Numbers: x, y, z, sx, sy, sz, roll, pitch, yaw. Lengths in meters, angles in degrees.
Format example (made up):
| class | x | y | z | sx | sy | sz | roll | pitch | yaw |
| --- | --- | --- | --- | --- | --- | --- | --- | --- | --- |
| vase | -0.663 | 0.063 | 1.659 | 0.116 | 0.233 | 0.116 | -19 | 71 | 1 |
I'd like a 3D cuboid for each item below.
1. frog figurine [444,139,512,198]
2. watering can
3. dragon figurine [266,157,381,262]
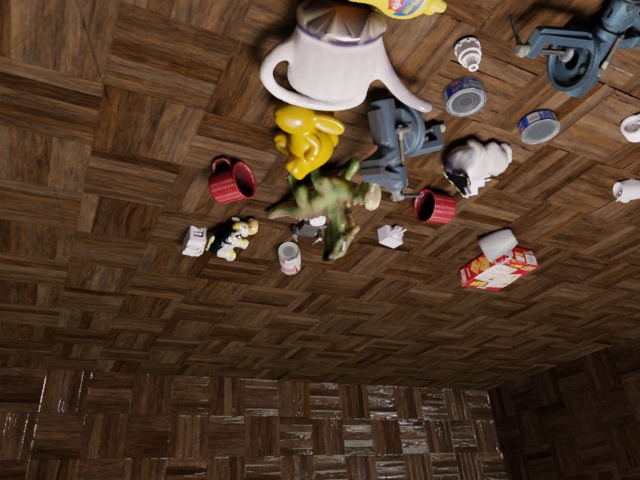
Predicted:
| class | x | y | z | sx | sy | sz | roll | pitch | yaw |
| --- | --- | --- | --- | --- | --- | --- | --- | --- | --- |
| frog figurine | 0.383 | -0.194 | 1.246 | 0.160 | 0.124 | 0.135 | -43 | 137 | -6 |
| watering can | 0.066 | -0.320 | 0.939 | 0.348 | 0.106 | 0.219 | 2 | 149 | -9 |
| dragon figurine | 0.004 | -0.063 | 1.252 | 0.121 | 0.248 | 0.404 | 14 | 143 | -37 |
